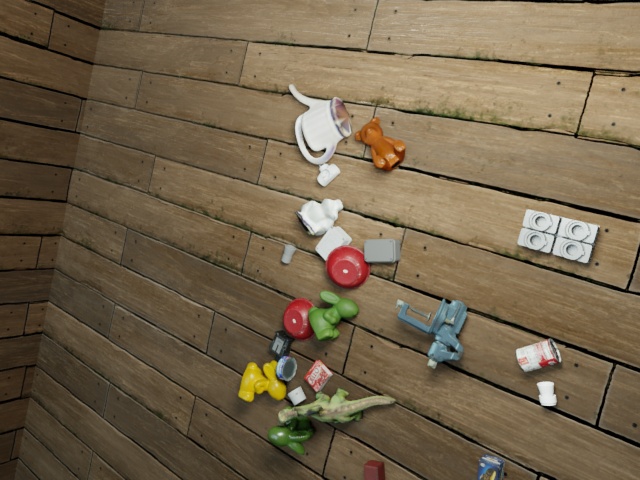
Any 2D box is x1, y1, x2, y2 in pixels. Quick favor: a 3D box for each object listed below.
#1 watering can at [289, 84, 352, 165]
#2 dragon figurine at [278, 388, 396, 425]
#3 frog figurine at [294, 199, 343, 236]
[{"bbox_3d":[-0.005,-0.452,1.880,0.222,0.104,0.351,-21,76,30],"label":"watering can"},{"bbox_3d":[0.027,0.570,1.721,0.406,0.242,0.124,-22,72,32],"label":"dragon figurine"},{"bbox_3d":[0.006,-0.094,1.872,0.160,0.120,0.139,-35,55,-11],"label":"frog figurine"}]
